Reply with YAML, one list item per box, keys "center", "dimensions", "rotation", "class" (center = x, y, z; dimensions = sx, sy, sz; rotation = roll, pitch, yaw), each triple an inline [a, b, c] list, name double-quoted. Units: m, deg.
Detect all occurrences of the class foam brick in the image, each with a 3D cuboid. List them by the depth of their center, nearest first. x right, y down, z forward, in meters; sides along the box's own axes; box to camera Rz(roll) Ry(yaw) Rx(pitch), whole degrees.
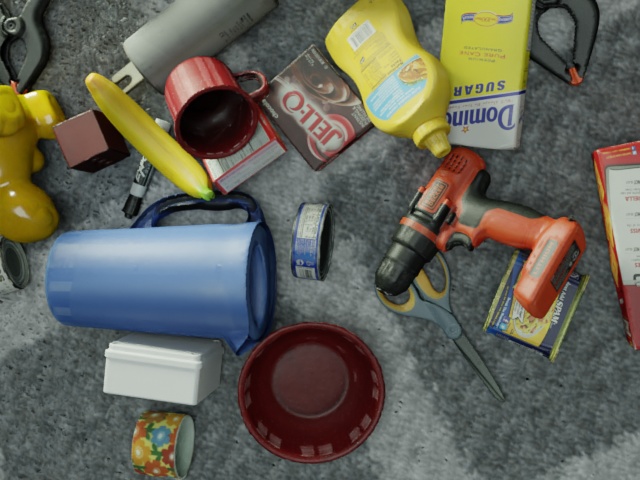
- center: [-0.259, -0.112, 1.217]
  dimensions: [0.053, 0.078, 0.051]
  rotation: [-23, 86, 8]
  class: "foam brick"

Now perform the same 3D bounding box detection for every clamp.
- center: [0.251, -0.271, 1.151]
  dimensions: [0.165, 0.036, 0.210]
  rotation: [-27, 86, 15]
  class: "clamp"
- center: [-0.365, -0.255, 1.250]
  dimensions: [0.120, 0.039, 0.171]
  rotation: [9, 93, 11]
  class: "clamp"

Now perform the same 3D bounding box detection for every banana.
- center: [-0.183, -0.111, 1.191]
  dimensions: [0.198, 0.070, 0.037]
  rotation: [43, 73, 6]
  class: "banana"

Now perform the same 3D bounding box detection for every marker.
- center: [-0.202, -0.082, 1.238]
  dimensions: [0.020, 0.020, 0.121]
  rotation: [22, 95, 8]
  class: "marker"

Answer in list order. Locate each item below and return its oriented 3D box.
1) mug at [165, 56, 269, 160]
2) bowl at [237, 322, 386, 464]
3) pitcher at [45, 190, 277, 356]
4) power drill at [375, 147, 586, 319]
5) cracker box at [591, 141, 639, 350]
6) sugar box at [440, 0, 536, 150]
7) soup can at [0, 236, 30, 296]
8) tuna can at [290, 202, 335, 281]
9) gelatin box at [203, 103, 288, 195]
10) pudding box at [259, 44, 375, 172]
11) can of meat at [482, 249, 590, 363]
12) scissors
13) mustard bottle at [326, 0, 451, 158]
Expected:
- center: [-0.112, -0.153, 1.167]
  dimensions: [0.117, 0.093, 0.081]
  rotation: [-26, 43, -2]
  class: "mug"
- center: [-0.010, 0.163, 1.185]
  dimensions: [0.162, 0.055, 0.162]
  rotation: [0, 99, -2]
  class: "bowl"
- center: [-0.173, 0.034, 1.189]
  dimensions: [0.243, 0.149, 0.145]
  rotation: [1, 116, 12]
  class: "pitcher"
- center: [0.167, 0.008, 1.122]
  dimensions: [0.188, 0.057, 0.184]
  rotation: [29, 84, 31]
  class: "power drill"
- center: [0.387, -0.005, 1.121]
  dimensions: [0.164, 0.072, 0.214]
  rotation: [-11, 90, 10]
  class: "cracker box"
- center: [0.176, -0.188, 1.145]
  dimensions: [0.093, 0.048, 0.176]
  rotation: [7, 99, 17]
  class: "sugar box"
- center: [-0.401, 0.039, 1.248]
  dimensions: [0.102, 0.068, 0.068]
  rotation: [-16, 89, 8]
  class: "soup can"
- center: [-0.008, 0.001, 1.175]
  dimensions: [0.034, 0.086, 0.086]
  rotation: [6, 92, 10]
  class: "tuna can"
- center: [-0.089, -0.103, 1.196]
  dimensions: [0.089, 0.030, 0.073]
  rotation: [-36, 47, 8]
  class: "gelatin box"
- center: [-0.004, -0.146, 1.195]
  dimensions: [0.090, 0.039, 0.113]
  rotation: [-40, 85, 8]
  class: "pudding box"
- center: [0.232, 0.069, 1.154]
  dimensions: [0.084, 0.057, 0.102]
  rotation: [22, 94, 10]
  class: "can of meat"
- center: [0.127, 0.100, 1.191]
  dimensions: [0.096, 0.016, 0.202]
  rotation: [-20, 87, 11]
  class: "scissors"
- center: [0.086, -0.169, 1.142]
  dimensions: [0.096, 0.058, 0.192]
  rotation: [-39, 67, 26]
  class: "mustard bottle"
